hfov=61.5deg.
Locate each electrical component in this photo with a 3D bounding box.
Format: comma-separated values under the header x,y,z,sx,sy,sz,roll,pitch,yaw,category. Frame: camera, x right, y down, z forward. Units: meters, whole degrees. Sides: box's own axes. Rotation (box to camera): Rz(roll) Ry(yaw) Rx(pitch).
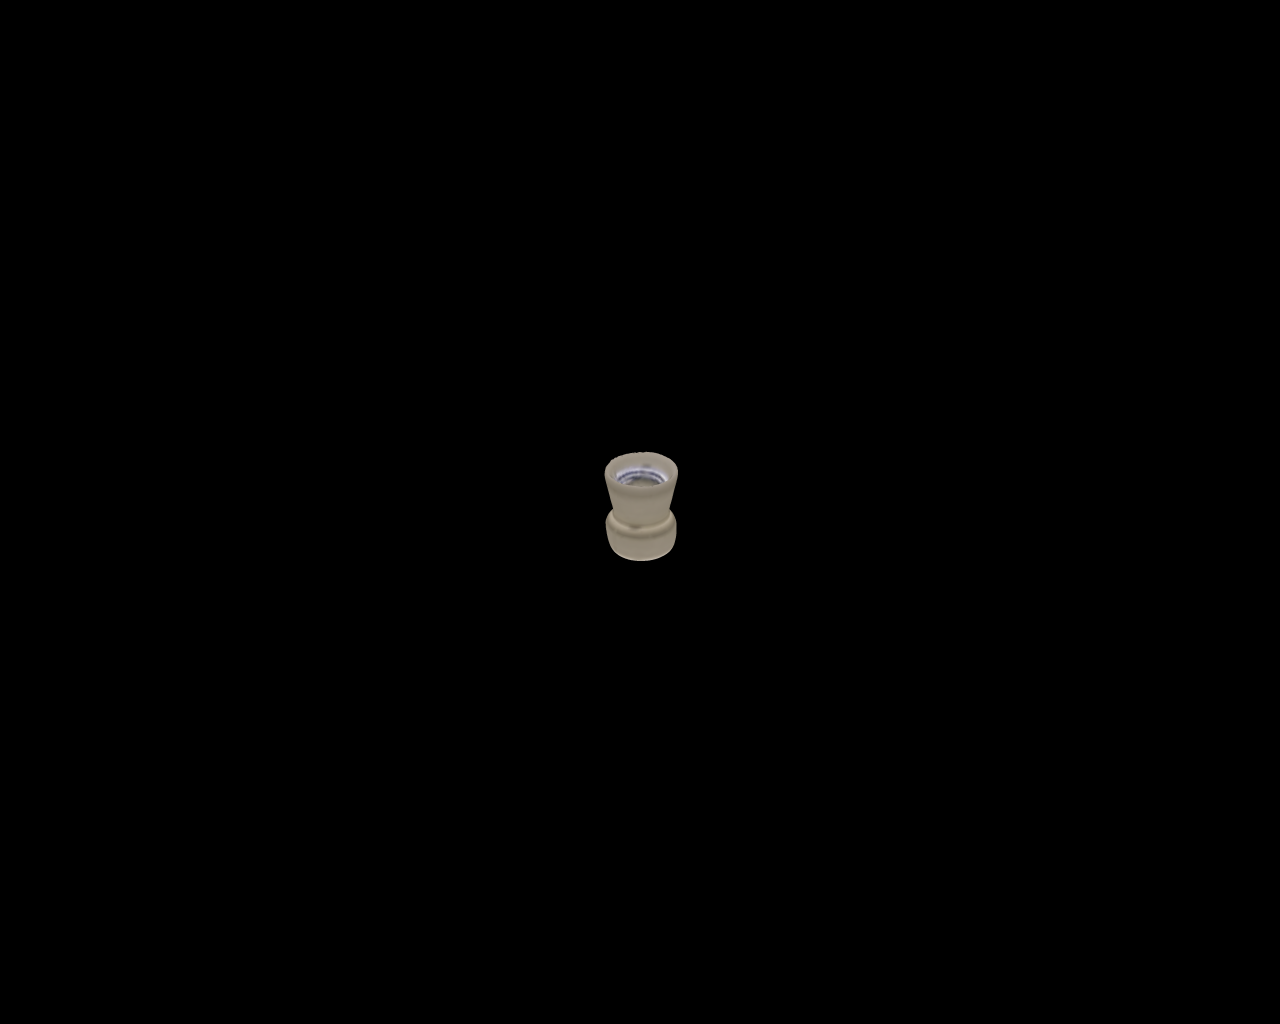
x,y,z,sx,sy,sz,roll,pitch,yaw,category
0.001,-0.003,0.650,0.045,0.055,0.045,0,32,0,electrical component
